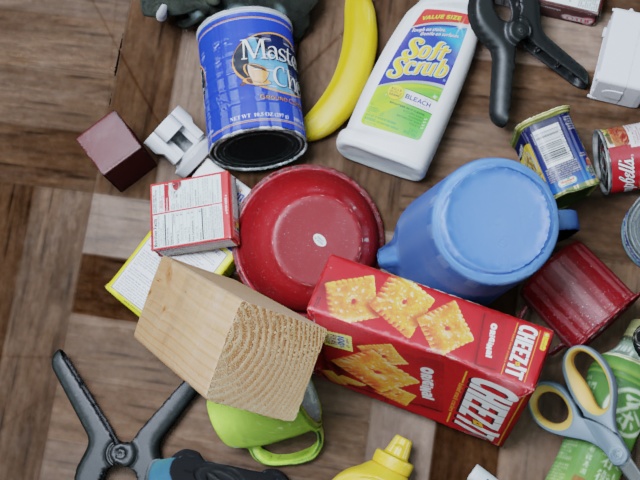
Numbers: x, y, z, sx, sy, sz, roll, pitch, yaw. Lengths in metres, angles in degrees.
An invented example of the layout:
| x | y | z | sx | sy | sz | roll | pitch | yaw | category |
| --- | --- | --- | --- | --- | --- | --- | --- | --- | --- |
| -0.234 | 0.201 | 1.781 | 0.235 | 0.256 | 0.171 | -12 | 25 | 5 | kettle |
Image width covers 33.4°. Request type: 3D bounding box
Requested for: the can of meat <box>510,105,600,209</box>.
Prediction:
| x | y | z | sx | sy | sz | roll | pitch | yaw | category |
| --- | --- | --- | --- | --- | --- | --- | --- | --- | --- |
| 0.235 | -0.078 | 1.071 | 0.057 | 0.102 | 0.084 | -21 | 80 | 2 | can of meat |

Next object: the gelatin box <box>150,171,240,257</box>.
| x | y | z | sx | sy | sz | roll | pitch | yaw | category |
| --- | --- | --- | --- | --- | --- | --- | --- | --- | --- |
| -0.128 | -0.026 | 1.084 | 0.089 | 0.030 | 0.073 | -9 | 71 | 14 | gelatin box |

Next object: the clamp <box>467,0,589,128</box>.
| x | y | z | sx | sy | sz | roll | pitch | yaw | category |
| --- | --- | --- | --- | --- | --- | --- | --- | --- | --- |
| 0.194 | -0.204 | 1.101 | 0.120 | 0.039 | 0.171 | -36 | 96 | -21 | clamp |

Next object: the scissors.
| x | y | z | sx | sy | sz | roll | pitch | yaw | category |
| --- | --- | --- | --- | --- | --- | --- | --- | --- | --- |
| 0.252 | 0.195 | 0.973 | 0.096 | 0.016 | 0.202 | -27 | 63 | 28 | scissors |

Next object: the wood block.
| x | y | z | sx | sy | sz | roll | pitch | yaw | category |
| --- | --- | --- | --- | --- | --- | --- | --- | --- | --- |
| -0.090 | 0.087 | 0.990 | 0.090 | 0.206 | 0.090 | 20 | 90 | -29 | wood block |

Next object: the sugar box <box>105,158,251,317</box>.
| x | y | z | sx | sy | sz | roll | pitch | yaw | category |
| --- | --- | --- | --- | --- | --- | --- | --- | --- | --- |
| -0.134 | 0.012 | 1.121 | 0.093 | 0.048 | 0.176 | 37 | 81 | 10 | sugar box |

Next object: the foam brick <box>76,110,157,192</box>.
| x | y | z | sx | sy | sz | roll | pitch | yaw | category |
| --- | --- | --- | --- | --- | --- | --- | --- | --- | --- |
| -0.215 | -0.093 | 1.133 | 0.051 | 0.078 | 0.053 | -36 | 78 | -3 | foam brick |

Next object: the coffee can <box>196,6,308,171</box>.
| x | y | z | sx | sy | sz | roll | pitch | yaw | category |
| --- | --- | --- | --- | --- | --- | --- | --- | --- | --- |
| -0.071 | -0.156 | 1.108 | 0.103 | 0.103 | 0.140 | -9 | 71 | 4 | coffee can |

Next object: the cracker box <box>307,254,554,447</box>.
| x | y | z | sx | sy | sz | roll | pitch | yaw | category |
| --- | --- | --- | --- | --- | --- | --- | --- | --- | --- |
| 0.095 | 0.109 | 1.012 | 0.214 | 0.164 | 0.072 | 20 | 63 | 9 | cracker box |

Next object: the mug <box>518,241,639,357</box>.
| x | y | z | sx | sy | sz | roll | pitch | yaw | category |
| --- | --- | --- | --- | --- | --- | --- | --- | --- | --- |
| 0.245 | 0.063 | 1.053 | 0.117 | 0.093 | 0.081 | -46 | 73 | 13 | mug |

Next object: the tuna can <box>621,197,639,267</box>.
| x | y | z | sx | sy | sz | roll | pitch | yaw | category |
| --- | --- | --- | --- | --- | --- | --- | --- | --- | --- |
| 0.350 | -0.008 | 1.079 | 0.086 | 0.033 | 0.086 | -1 | 79 | 6 | tuna can |

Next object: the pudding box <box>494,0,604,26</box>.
| x | y | z | sx | sy | sz | roll | pitch | yaw | category |
| --- | --- | --- | --- | --- | --- | --- | --- | --- | --- |
| 0.252 | -0.288 | 1.141 | 0.113 | 0.039 | 0.090 | 16 | 81 | 7 | pudding box |

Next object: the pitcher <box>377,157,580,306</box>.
| x | y | z | sx | sy | sz | roll | pitch | yaw | category |
| --- | --- | --- | --- | --- | --- | --- | --- | --- | --- |
| 0.153 | -0.005 | 0.993 | 0.145 | 0.243 | 0.149 | 38 | 84 | 3 | pitcher |

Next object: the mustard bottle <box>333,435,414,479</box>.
| x | y | z | sx | sy | sz | roll | pitch | yaw | category |
| --- | --- | --- | --- | --- | --- | --- | --- | --- | --- |
| 0.042 | 0.281 | 1.045 | 0.096 | 0.058 | 0.191 | 25 | 82 | 13 | mustard bottle |

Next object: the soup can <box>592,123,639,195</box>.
| x | y | z | sx | sy | sz | roll | pitch | yaw | category |
| --- | --- | --- | --- | --- | --- | --- | --- | --- | --- |
| 0.334 | -0.086 | 1.079 | 0.102 | 0.068 | 0.068 | -9 | 79 | 4 | soup can |

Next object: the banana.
| x | y | z | sx | sy | sz | roll | pitch | yaw | category |
| --- | --- | --- | --- | --- | --- | --- | --- | --- | --- |
| 0.022 | -0.183 | 1.145 | 0.070 | 0.037 | 0.198 | 26 | 83 | 10 | banana |

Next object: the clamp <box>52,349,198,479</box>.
| x | y | z | sx | sy | sz | roll | pitch | yaw | category |
| --- | --- | --- | --- | --- | --- | --- | --- | --- | --- |
| -0.191 | 0.213 | 1.093 | 0.164 | 0.036 | 0.210 | -3 | 81 | 2 | clamp |

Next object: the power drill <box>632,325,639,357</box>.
| x | y | z | sx | sy | sz | roll | pitch | yaw | category |
| --- | --- | --- | --- | --- | --- | --- | --- | --- | --- |
| 0.344 | 0.175 | 0.994 | 0.184 | 0.057 | 0.187 | 18 | 86 | -29 | power drill |

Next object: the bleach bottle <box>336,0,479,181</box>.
| x | y | z | sx | sy | sz | roll | pitch | yaw | category |
| --- | --- | --- | --- | --- | --- | --- | --- | --- | --- |
| 0.108 | -0.194 | 1.127 | 0.102 | 0.068 | 0.251 | 20 | 80 | 8 | bleach bottle |

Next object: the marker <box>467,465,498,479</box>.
| x | y | z | sx | sy | sz | roll | pitch | yaw | category |
| --- | --- | --- | --- | --- | --- | --- | --- | --- | --- |
| 0.200 | 0.265 | 1.051 | 0.121 | 0.020 | 0.020 | 35 | 85 | 11 | marker |

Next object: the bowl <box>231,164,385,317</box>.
| x | y | z | sx | sy | sz | roll | pitch | yaw | category |
| --- | --- | --- | --- | --- | --- | --- | --- | --- | --- |
| -0.007 | 0.001 | 1.081 | 0.162 | 0.055 | 0.162 | 0 | 89 | -10 | bowl |
